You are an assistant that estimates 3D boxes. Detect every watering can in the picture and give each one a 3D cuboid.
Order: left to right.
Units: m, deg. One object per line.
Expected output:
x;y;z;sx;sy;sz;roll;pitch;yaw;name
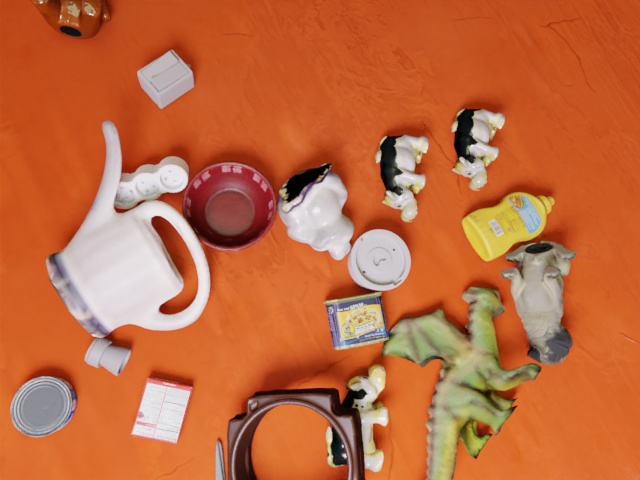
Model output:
-0.324;0.004;0.817;0.226;0.104;0.346;-31;97;-13;watering can

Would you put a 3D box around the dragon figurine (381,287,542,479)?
0.213;0.241;0.889;0.245;0.119;0.415;40;69;20;dragon figurine

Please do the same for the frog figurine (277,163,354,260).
0.003;-0.047;0.927;0.140;0.123;0.157;-55;126;-26;frog figurine
